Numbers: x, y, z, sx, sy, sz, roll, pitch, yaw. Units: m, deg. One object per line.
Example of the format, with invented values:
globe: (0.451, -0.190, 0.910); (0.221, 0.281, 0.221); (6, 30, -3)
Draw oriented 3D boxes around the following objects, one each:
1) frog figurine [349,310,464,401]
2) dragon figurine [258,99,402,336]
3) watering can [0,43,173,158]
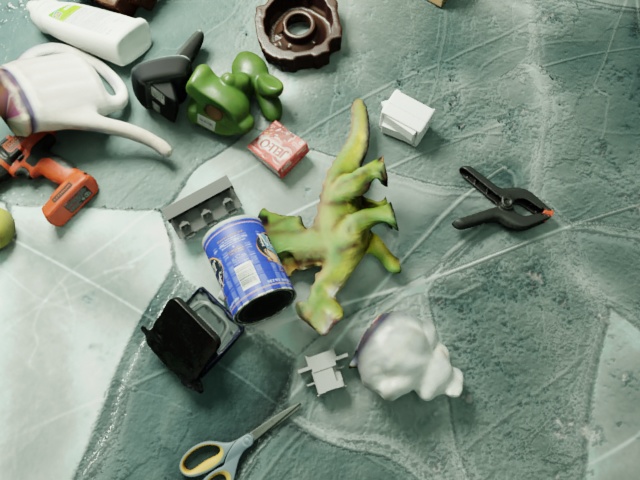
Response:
frog figurine: (0.137, 0.185, 0.771); (0.161, 0.120, 0.139); (32, 57, 22)
dragon figurine: (0.003, -0.043, 0.864); (0.242, 0.120, 0.418); (-13, 63, 6)
watering can: (-0.435, -0.239, 0.907); (0.227, 0.101, 0.351); (-29, 66, -39)
